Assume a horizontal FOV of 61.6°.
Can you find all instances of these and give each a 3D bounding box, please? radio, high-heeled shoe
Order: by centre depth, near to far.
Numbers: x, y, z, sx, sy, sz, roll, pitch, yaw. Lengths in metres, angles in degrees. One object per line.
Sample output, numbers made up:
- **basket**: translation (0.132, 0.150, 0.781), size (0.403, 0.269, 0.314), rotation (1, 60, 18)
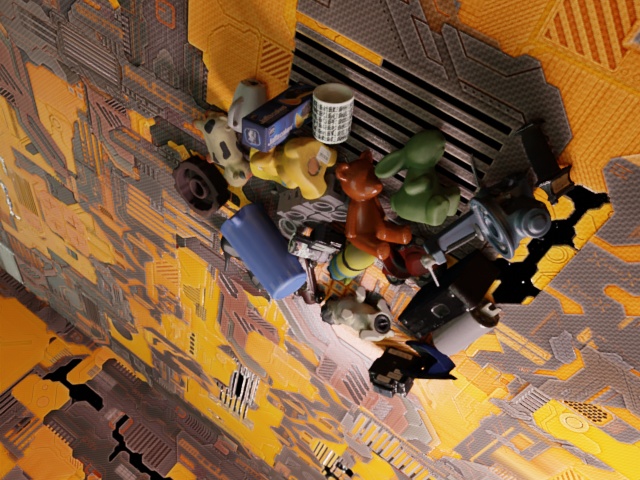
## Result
- **radio**: translation (0.273, 0.124, 1.166), size (0.073, 0.131, 0.229), rotation (44, 142, 3)
- **high-heeled shoe**: translation (-0.181, 0.057, 1.583), size (0.249, 0.086, 0.145), rotation (17, 106, 5)

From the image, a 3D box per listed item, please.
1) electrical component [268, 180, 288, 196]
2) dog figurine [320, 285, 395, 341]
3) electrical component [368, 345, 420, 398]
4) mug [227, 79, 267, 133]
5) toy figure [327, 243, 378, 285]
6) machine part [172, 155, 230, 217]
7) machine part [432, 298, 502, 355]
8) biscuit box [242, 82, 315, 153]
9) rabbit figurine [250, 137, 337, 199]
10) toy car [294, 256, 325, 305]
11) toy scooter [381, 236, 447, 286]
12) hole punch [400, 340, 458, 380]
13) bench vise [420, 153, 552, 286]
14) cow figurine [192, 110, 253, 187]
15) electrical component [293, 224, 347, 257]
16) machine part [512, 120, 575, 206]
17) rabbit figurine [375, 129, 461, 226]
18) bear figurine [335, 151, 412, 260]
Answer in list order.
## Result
- **electrical component**: translation (-0.087, -0.128, 1.340), size (0.094, 0.021, 0.063), rotation (15, 133, 32)
- **dog figurine**: translation (0.098, 0.213, 1.449), size (0.172, 0.121, 0.190), rotation (49, 156, -2)
- **electrical component**: translation (0.197, 0.359, 1.450), size (0.115, 0.134, 0.058), rotation (14, 132, 36)
- **mug**: translation (-0.166, -0.298, 1.192), size (0.081, 0.109, 0.107), rotation (31, 128, 24)
- **toy figure**: translation (0.075, 0.056, 1.311), size (0.082, 0.089, 0.180), rotation (48, 143, -3)
- **machine part**: translation (-0.334, -0.152, 1.511), size (0.180, 0.056, 0.179), rotation (23, 136, 24)
- **machine part**: translation (0.330, 0.199, 1.230), size (0.079, 0.079, 0.243), rotation (40, 143, 5)
- **biscuit box**: translation (-0.073, -0.247, 1.071), size (0.063, 0.203, 0.059), rotation (26, 137, 19)
- **rabbit figurine**: translation (-0.076, -0.165, 1.147), size (0.162, 0.121, 0.173), rotation (17, 179, -42)
- **toy car**: translation (-0.041, 0.102, 1.491), size (0.089, 0.053, 0.201), rotation (20, 138, 31)
- **toy scooter**: translation (0.191, 0.034, 1.206), size (0.184, 0.075, 0.135), rotation (-18, 109, 52)
- **hole punch**: translation (0.275, 0.304, 1.358), size (0.116, 0.092, 0.142), rotation (9, 169, -15)
- **bench vise**: translation (0.274, -0.029, 0.933), size (0.128, 0.241, 0.224), rotation (58, -178, -29)
- **cow figurine**: translation (-0.226, -0.221, 1.333), size (0.127, 0.085, 0.194), rotation (14, 132, 41)
- **electrical component**: translation (-0.003, -0.004, 1.283), size (0.119, 0.048, 0.075), rotation (19, 157, -12)
- **machine part**: translation (0.374, -0.132, 0.891), size (0.138, 0.084, 0.039), rotation (60, 153, -5)
- **rabbit figurine**: translation (0.197, -0.132, 1.040), size (0.159, 0.121, 0.170), rotation (19, 118, 38)
- **bear figurine**: translation (0.109, -0.077, 1.118), size (0.132, 0.120, 0.195), rotation (20, 125, 40)
